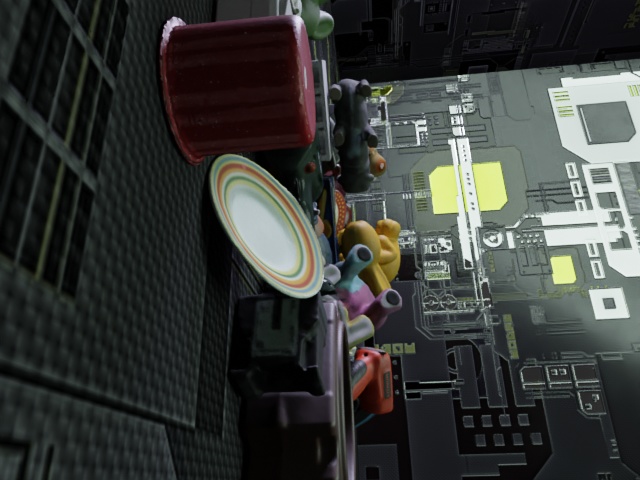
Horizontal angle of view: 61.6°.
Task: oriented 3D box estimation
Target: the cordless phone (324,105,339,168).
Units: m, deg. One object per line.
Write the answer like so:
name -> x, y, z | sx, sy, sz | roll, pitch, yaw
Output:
cordless phone -> -0.004, -0.150, 0.999 | 0.146, 0.089, 0.184 | 67, 31, -73

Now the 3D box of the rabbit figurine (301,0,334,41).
rabbit figurine -> -0.030, -0.348, 0.749 | 0.159, 0.121, 0.170 | 94, 13, -75

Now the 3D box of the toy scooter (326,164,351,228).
toy scooter -> 0.027, -0.077, 1.105 | 0.183, 0.075, 0.135 | 46, 56, -73

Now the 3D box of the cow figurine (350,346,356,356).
cow figurine -> 0.038, 0.262, 1.101 | 0.167, 0.068, 0.098 | 20, 72, -81

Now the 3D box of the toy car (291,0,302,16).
toy car -> -0.047, -0.256, 0.613 | 0.073, 0.056, 0.202 | 77, 11, -59

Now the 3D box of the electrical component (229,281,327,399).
electrical component -> -0.033, 0.069, 0.452 | 0.047, 0.075, 0.119 | 78, 7, -49

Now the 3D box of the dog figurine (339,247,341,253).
dog figurine -> 0.062, 0.094, 1.124 | 0.172, 0.121, 0.190 | 105, -17, -77

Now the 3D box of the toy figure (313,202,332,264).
toy figure -> -0.016, -0.006, 0.758 | 0.058, 0.064, 0.154 | -46, 142, -28

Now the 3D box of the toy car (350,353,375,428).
toy car -> 0.026, 0.239, 0.897 | 0.161, 0.109, 0.103 | 64, -9, -32

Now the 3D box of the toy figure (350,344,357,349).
toy figure -> 0.032, 0.122, 1.014 | 0.082, 0.089, 0.180 | 76, 12, -51

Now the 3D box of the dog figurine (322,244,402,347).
dog figurine -> 0.015, 0.111, 0.772 | 0.108, 0.191, 0.219 | 51, -29, 9

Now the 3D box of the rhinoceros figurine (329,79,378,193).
rhinoceros figurine -> 0.052, -0.173, 0.902 | 0.112, 0.073, 0.190 | -128, -148, -79

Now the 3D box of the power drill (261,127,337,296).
power drill -> -0.031, -0.040, 0.581 | 0.232, 0.086, 0.207 | 72, 7, -79

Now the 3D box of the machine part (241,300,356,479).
machine part -> -0.011, 0.175, 0.533 | 0.201, 0.087, 0.201 | -87, 170, -49

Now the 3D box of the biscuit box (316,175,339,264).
biscuit box -> -0.002, -0.003, 0.888 | 0.059, 0.063, 0.202 | -67, 153, -77

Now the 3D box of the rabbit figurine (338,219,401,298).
rabbit figurine -> 0.075, 0.030, 0.944 | 0.173, 0.122, 0.162 | 54, 38, -67

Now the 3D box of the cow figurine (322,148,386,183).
cow figurine -> 0.061, -0.170, 1.133 | 0.085, 0.195, 0.127 | -38, 130, -27
